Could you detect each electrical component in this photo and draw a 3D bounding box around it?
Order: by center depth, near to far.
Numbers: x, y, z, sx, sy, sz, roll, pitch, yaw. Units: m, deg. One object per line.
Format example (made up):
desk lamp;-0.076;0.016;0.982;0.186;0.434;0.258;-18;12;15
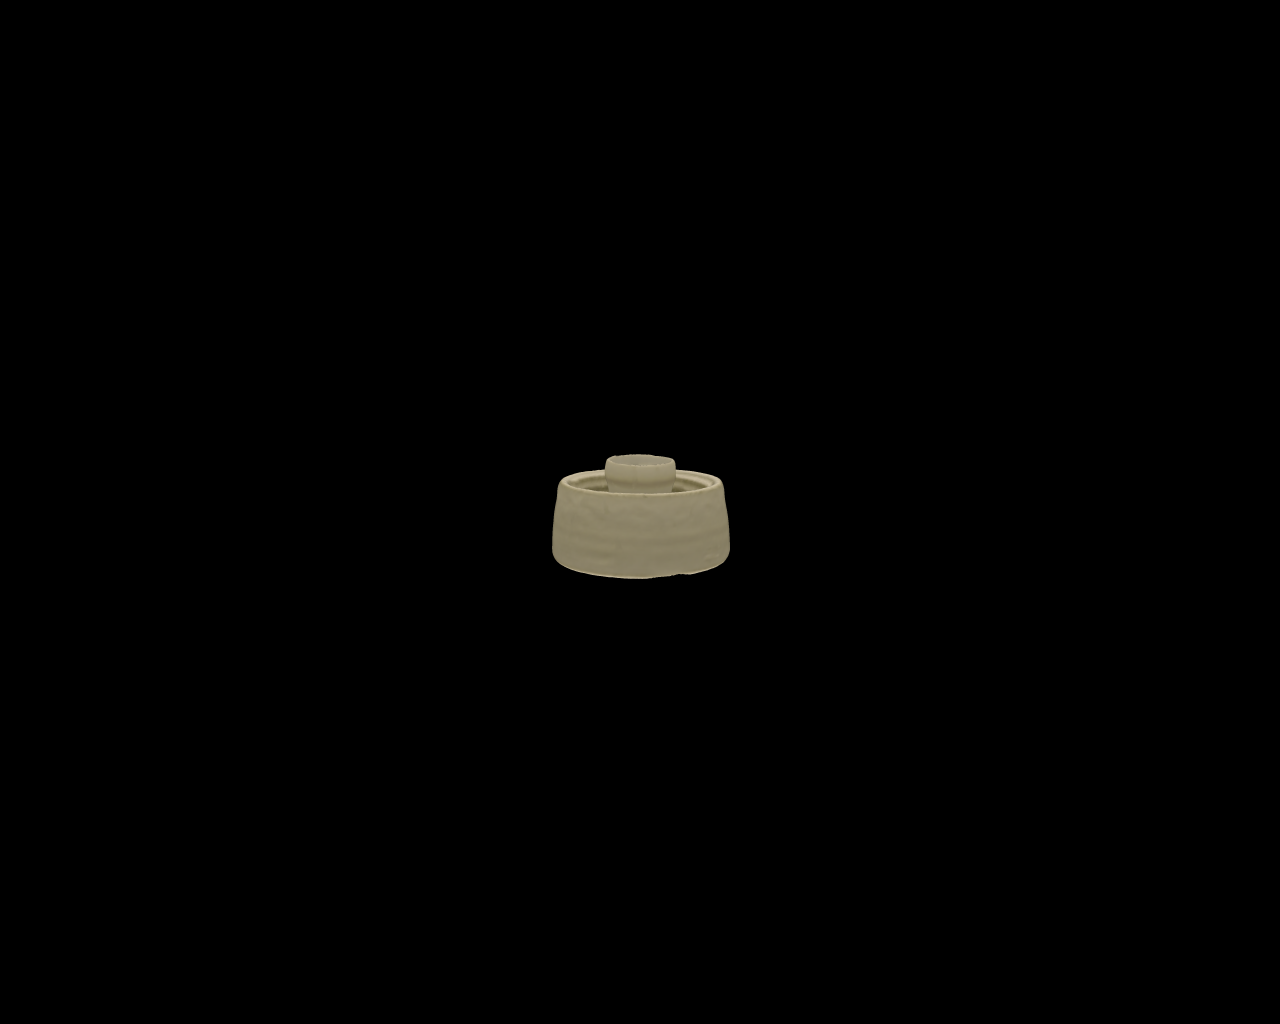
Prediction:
electrical component;0.001;-0.003;0.650;0.108;0.060;0.108;0;12;0
